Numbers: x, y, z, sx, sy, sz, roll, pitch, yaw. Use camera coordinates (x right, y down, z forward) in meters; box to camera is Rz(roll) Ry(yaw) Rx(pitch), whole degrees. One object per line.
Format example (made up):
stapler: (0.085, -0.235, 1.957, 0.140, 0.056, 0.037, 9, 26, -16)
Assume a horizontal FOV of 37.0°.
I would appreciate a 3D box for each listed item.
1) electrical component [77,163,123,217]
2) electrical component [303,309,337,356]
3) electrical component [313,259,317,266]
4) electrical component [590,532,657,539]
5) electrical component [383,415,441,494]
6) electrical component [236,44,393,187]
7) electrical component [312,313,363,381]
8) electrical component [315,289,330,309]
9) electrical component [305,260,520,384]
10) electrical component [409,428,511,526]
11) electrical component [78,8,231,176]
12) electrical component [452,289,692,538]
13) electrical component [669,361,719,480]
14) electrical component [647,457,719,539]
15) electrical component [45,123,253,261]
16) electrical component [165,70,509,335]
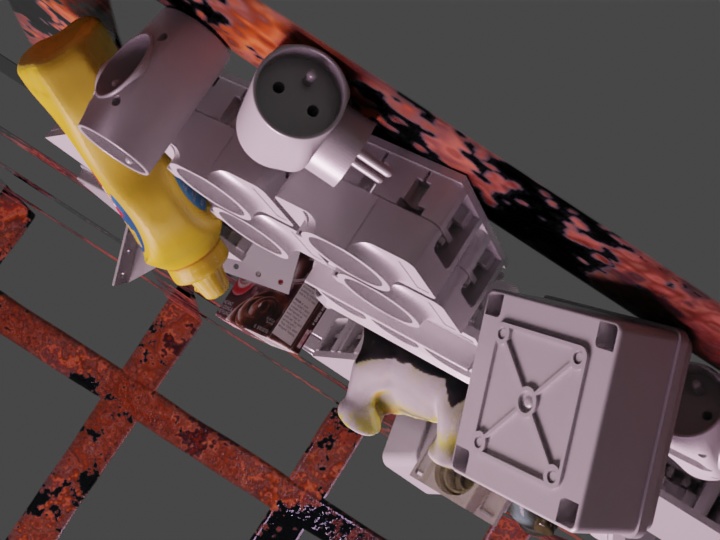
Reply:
electrical component: (-0.190, -0.070, 0.972, 0.078, 0.057, 0.113, 26, 168, 33)
electrical component: (-0.032, 0.059, 1.089, 0.108, 0.060, 0.108, 31, 170, 6)
electrical component: (0.000, 0.000, 0.765, 0.055, 0.048, 0.066, 21, 166, 20)
electrical component: (0.229, 0.203, 0.928, 0.051, 0.080, 0.080, 30, 171, 46)
electrical component: (0.080, 0.142, 0.984, 0.078, 0.113, 0.057, 39, 149, -30)
electrical component: (-0.019, -0.066, 0.515, 0.079, 0.043, 0.077, 34, 170, -7)
electrical component: (0.036, 0.071, 0.904, 0.089, 0.061, 0.150, 35, 165, -18)
electrical component: (-0.001, 0.016, 0.841, 0.055, 0.048, 0.066, 28, 172, -16)
electrical component: (0.036, 0.015, 0.671, 0.121, 0.063, 0.078, 28, 169, 26)
electrical component: (0.104, 0.123, 0.810, 0.079, 0.121, 0.063, 25, 170, 36)
electrical component: (-0.117, -0.096, 0.573, 0.044, 0.077, 0.079, 40, 168, -35)
electrical component: (0.109, 0.072, 0.572, 0.056, 0.108, 0.109, 10, -177, -32)
electrical component: (0.201, 0.091, 0.585, 0.079, 0.043, 0.077, 26, 168, 36)
electrical component: (0.224, 0.147, 0.734, 0.105, 0.060, 0.186, 32, 170, 6)
electrical component: (-0.140, -0.076, 0.777, 0.150, 0.061, 0.089, 37, 169, -23)
electrical component: (-0.021, -0.038, 0.604, 0.186, 0.060, 0.105, 27, 168, 28)
